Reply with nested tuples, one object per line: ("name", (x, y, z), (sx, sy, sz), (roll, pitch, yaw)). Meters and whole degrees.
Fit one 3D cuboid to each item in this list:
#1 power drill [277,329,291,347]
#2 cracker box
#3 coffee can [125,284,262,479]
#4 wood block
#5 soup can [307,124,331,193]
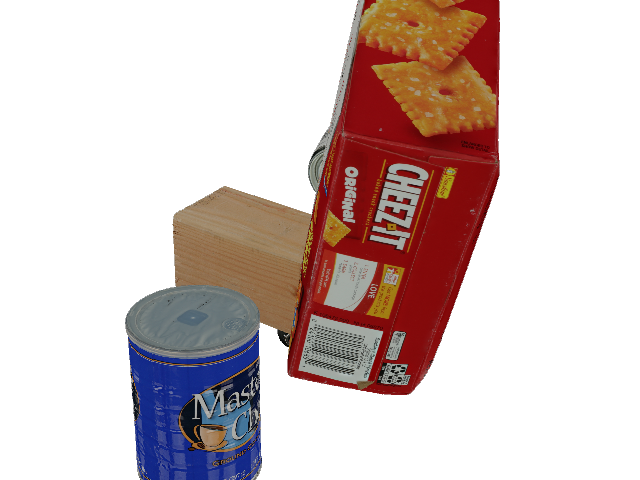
("power drill", (0.046, 0.068, 1.235), (0.187, 0.057, 0.184), (1, 28, 6))
("cracker box", (0.041, -0.056, 0.533), (0.072, 0.213, 0.164), (12, -44, -1))
("coffee can", (-0.098, 0.120, 0.844), (0.103, 0.140, 0.103), (0, 26, 0))
("wood block", (-0.039, 0.026, 1.063), (0.206, 0.091, 0.090), (19, 33, 28))
("soup can", (0.040, -0.076, 0.817), (0.069, 0.068, 0.102), (0, 41, 32))
